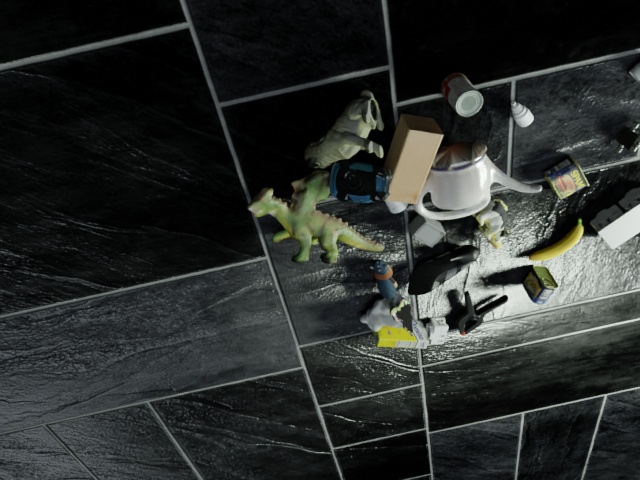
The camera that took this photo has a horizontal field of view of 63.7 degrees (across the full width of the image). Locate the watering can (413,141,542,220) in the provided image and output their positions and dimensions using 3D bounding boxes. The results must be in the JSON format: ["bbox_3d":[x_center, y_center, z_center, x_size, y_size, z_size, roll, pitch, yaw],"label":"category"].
[{"bbox_3d":[0.409,-0.163,1.356,0.347,0.106,0.219,-15,128,4],"label":"watering can"}]

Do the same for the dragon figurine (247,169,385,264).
[{"bbox_3d":[0.004,-0.069,1.378,0.411,0.124,0.238,-1,120,-20],"label":"dragon figurine"}]

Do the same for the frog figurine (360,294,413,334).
[{"bbox_3d":[0.215,0.238,1.663,0.136,0.125,0.158,28,156,-36],"label":"frog figurine"}]
